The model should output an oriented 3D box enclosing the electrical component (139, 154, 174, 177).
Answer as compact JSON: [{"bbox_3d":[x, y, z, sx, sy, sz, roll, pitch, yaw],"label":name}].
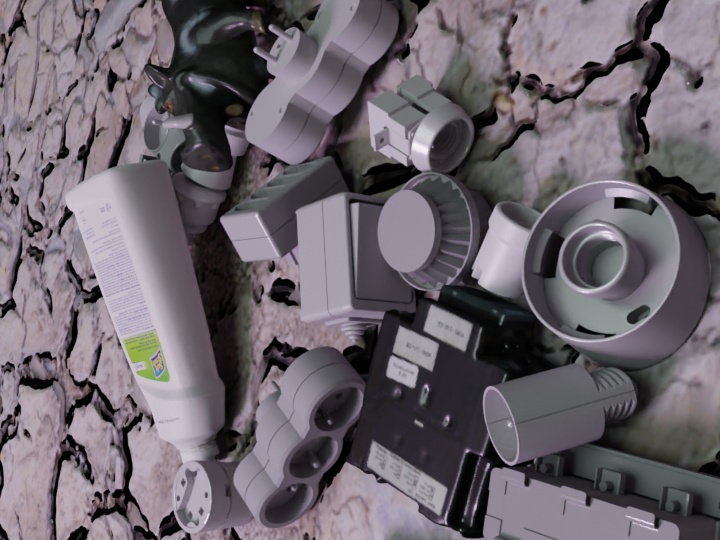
[{"bbox_3d":[-0.178,-0.058,0.955,0.064,0.042,0.081,19,100,47],"label":"electrical component"}]

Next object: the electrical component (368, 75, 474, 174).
[{"bbox_3d":[0.041,-0.093,0.702,0.055,0.066,0.048,38,148,36],"label":"electrical component"}]

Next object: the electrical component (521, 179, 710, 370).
[{"bbox_3d":[0.139,0.001,0.587,0.099,0.064,0.099,-12,69,33],"label":"electrical component"}]

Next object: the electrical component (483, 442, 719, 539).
[{"bbox_3d":[0.128,0.135,0.563,0.121,0.063,0.078,8,91,49],"label":"electrical component"}]

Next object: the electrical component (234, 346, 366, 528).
[{"bbox_3d":[-0.052,0.111,0.780,0.073,0.052,0.138,47,119,41],"label":"electrical component"}]

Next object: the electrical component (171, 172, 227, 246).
[{"bbox_3d":[-0.144,-0.050,0.915,0.048,0.048,0.062,49,127,40],"label":"electrical component"}]

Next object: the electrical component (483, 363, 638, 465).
[{"bbox_3d":[0.113,0.074,0.581,0.043,0.081,0.043,167,90,-75],"label":"electrical component"}]

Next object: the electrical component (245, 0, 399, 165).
[{"bbox_3d":[-0.041,-0.147,0.765,0.138,0.074,0.052,-53,36,15],"label":"electrical component"}]

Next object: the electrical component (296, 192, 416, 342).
[{"bbox_3d":[0.000,0.000,0.729,0.061,0.062,0.096,-16,73,47],"label":"electrical component"}]

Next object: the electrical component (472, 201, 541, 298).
[{"bbox_3d":[0.091,-0.012,0.645,0.040,0.040,0.046,48,125,41],"label":"electrical component"}]

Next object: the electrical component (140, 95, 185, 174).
[{"bbox_3d":[-0.151,-0.134,0.933,0.079,0.044,0.077,-58,47,26],"label":"electrical component"}]

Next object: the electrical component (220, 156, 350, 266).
[{"bbox_3d":[-0.044,-0.028,0.782,0.047,0.083,0.075,-4,119,48],"label":"electrical component"}]

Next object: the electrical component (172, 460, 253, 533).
[{"bbox_3d":[-0.113,0.177,0.844,0.055,0.047,0.055,-9,78,48],"label":"electrical component"}]

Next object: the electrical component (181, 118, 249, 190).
[{"bbox_3d":[-0.118,-0.100,0.891,0.045,0.045,0.055,46,118,42],"label":"electrical component"}]
